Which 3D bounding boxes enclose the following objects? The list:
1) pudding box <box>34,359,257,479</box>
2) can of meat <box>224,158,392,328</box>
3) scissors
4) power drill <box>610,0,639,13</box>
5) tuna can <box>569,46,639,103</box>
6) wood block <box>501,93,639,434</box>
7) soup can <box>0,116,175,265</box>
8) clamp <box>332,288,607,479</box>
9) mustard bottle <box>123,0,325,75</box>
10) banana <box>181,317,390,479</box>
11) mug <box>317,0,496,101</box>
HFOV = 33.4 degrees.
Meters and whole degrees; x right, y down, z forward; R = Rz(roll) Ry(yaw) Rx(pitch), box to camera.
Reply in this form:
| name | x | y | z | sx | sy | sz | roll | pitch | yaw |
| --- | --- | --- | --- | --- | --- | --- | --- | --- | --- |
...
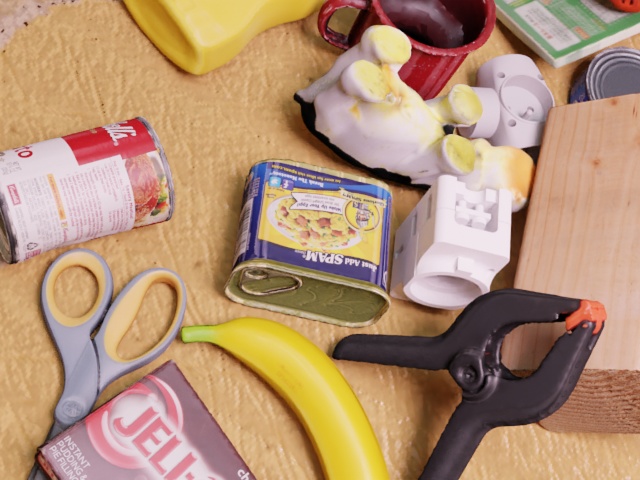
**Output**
| name | x | y | z | sx | sy | sz | roll | pitch | yaw |
| --- | --- | --- | --- | --- | --- | --- | --- | --- | --- |
| pudding box | -0.090 | 0.137 | 0.593 | 0.089 | 0.039 | 0.113 | -34 | 89 | -29 |
| can of meat | -0.005 | 0.001 | 0.683 | 0.102 | 0.058 | 0.084 | 13 | 60 | -12 |
| scissors | -0.155 | 0.083 | 0.620 | 0.096 | 0.016 | 0.201 | 36 | 60 | 4 |
| power drill | 0.199 | -0.266 | 0.839 | 0.188 | 0.057 | 0.184 | 17 | 55 | 17 |
| tuna can | 0.236 | -0.104 | 0.820 | 0.086 | 0.034 | 0.086 | 7 | 63 | -14 |
| wood block | 0.189 | 0.014 | 0.699 | 0.090 | 0.090 | 0.206 | 47 | 49 | -43 |
| soup can | -0.148 | -0.030 | 0.647 | 0.102 | 0.069 | 0.068 | -18 | 72 | -23 |
| clamp | 0.093 | 0.090 | 0.628 | 0.039 | 0.172 | 0.120 | -8 | 76 | -58 |
| mustard bottle | -0.042 | -0.196 | 0.765 | 0.191 | 0.058 | 0.096 | -34 | 72 | -28 |
| banana | -0.003 | 0.117 | 0.642 | 0.069 | 0.037 | 0.198 | -35 | 76 | -5 |
| mug | 0.055 | -0.149 | 0.758 | 0.117 | 0.082 | 0.093 | 5 | 64 | -16 |
